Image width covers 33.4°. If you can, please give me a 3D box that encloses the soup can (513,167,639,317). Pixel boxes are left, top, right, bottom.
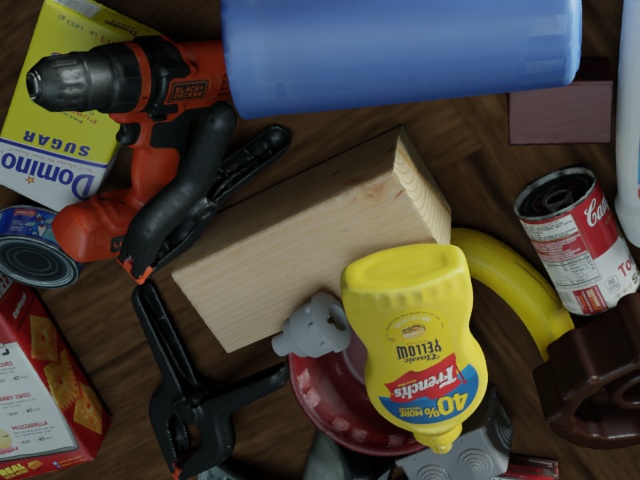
[{"bbox_3d":[0.206,0.002,0.850,0.069,0.068,0.102,-22,114,20],"label":"soup can"}]

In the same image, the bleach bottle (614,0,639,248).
[{"bbox_3d":[0.273,-0.085,0.794,0.102,0.068,0.251,-1,121,10],"label":"bleach bottle"}]

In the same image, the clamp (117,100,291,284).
[{"bbox_3d":[-0.100,-0.038,0.828,0.171,0.120,0.039,-48,65,2],"label":"clamp"}]

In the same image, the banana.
[{"bbox_3d":[0.161,0.046,0.903,0.197,0.037,0.070,38,134,-11],"label":"banana"}]

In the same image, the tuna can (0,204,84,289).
[{"bbox_3d":[-0.247,0.007,0.930,0.086,0.033,0.086,7,147,5],"label":"tuna can"}]

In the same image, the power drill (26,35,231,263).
[{"bbox_3d":[-0.152,-0.070,0.825,0.057,0.184,0.188,50,133,30],"label":"power drill"}]

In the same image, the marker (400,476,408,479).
[{"bbox_3d":[0.083,0.239,1.033,0.020,0.020,0.121,43,117,-15],"label":"marker"}]

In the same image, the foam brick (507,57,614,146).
[{"bbox_3d":[0.179,-0.104,0.803,0.078,0.053,0.051,0,120,10],"label":"foam brick"}]

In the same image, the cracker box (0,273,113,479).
[{"bbox_3d":[-0.321,0.128,1.010,0.164,0.072,0.213,-18,114,17],"label":"cracker box"}]

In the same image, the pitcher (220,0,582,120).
[{"bbox_3d":[0.054,-0.160,0.741,0.243,0.149,0.145,-2,112,9],"label":"pitcher"}]

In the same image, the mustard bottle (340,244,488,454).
[{"bbox_3d":[0.080,0.096,0.835,0.096,0.058,0.191,-12,124,5],"label":"mustard bottle"}]

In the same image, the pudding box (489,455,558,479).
[{"bbox_3d":[0.173,0.256,1.017,0.090,0.039,0.113,8,118,5],"label":"pudding box"}]

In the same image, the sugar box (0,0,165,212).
[{"bbox_3d":[-0.202,-0.107,0.870,0.093,0.048,0.176,25,119,-5],"label":"sugar box"}]

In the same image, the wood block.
[{"bbox_3d":[-0.006,0.001,0.873,0.206,0.090,0.090,-25,113,21],"label":"wood block"}]

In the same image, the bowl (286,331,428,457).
[{"bbox_3d":[0.055,0.103,0.927,0.162,0.055,0.162,5,106,17],"label":"bowl"}]

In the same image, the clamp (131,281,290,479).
[{"bbox_3d":[-0.122,0.142,0.992,0.165,0.036,0.210,34,131,14],"label":"clamp"}]
